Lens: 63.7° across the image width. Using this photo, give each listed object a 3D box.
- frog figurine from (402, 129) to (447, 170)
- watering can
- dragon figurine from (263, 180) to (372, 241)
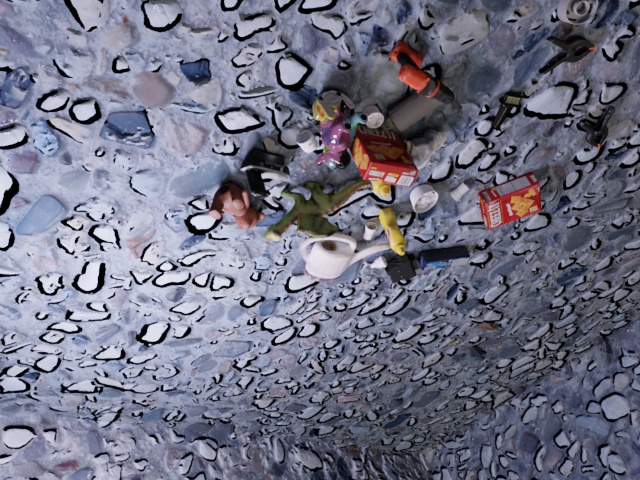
[{"bbox_3d":[0.331,-0.289,1.646,0.160,0.124,0.136,-12,171,-17],"label":"frog figurine"},{"bbox_3d":[0.079,0.065,1.934,0.347,0.106,0.219,7,133,-19],"label":"watering can"},{"bbox_3d":[0.005,-0.084,1.667,0.410,0.249,0.119,-16,133,3],"label":"dragon figurine"}]
